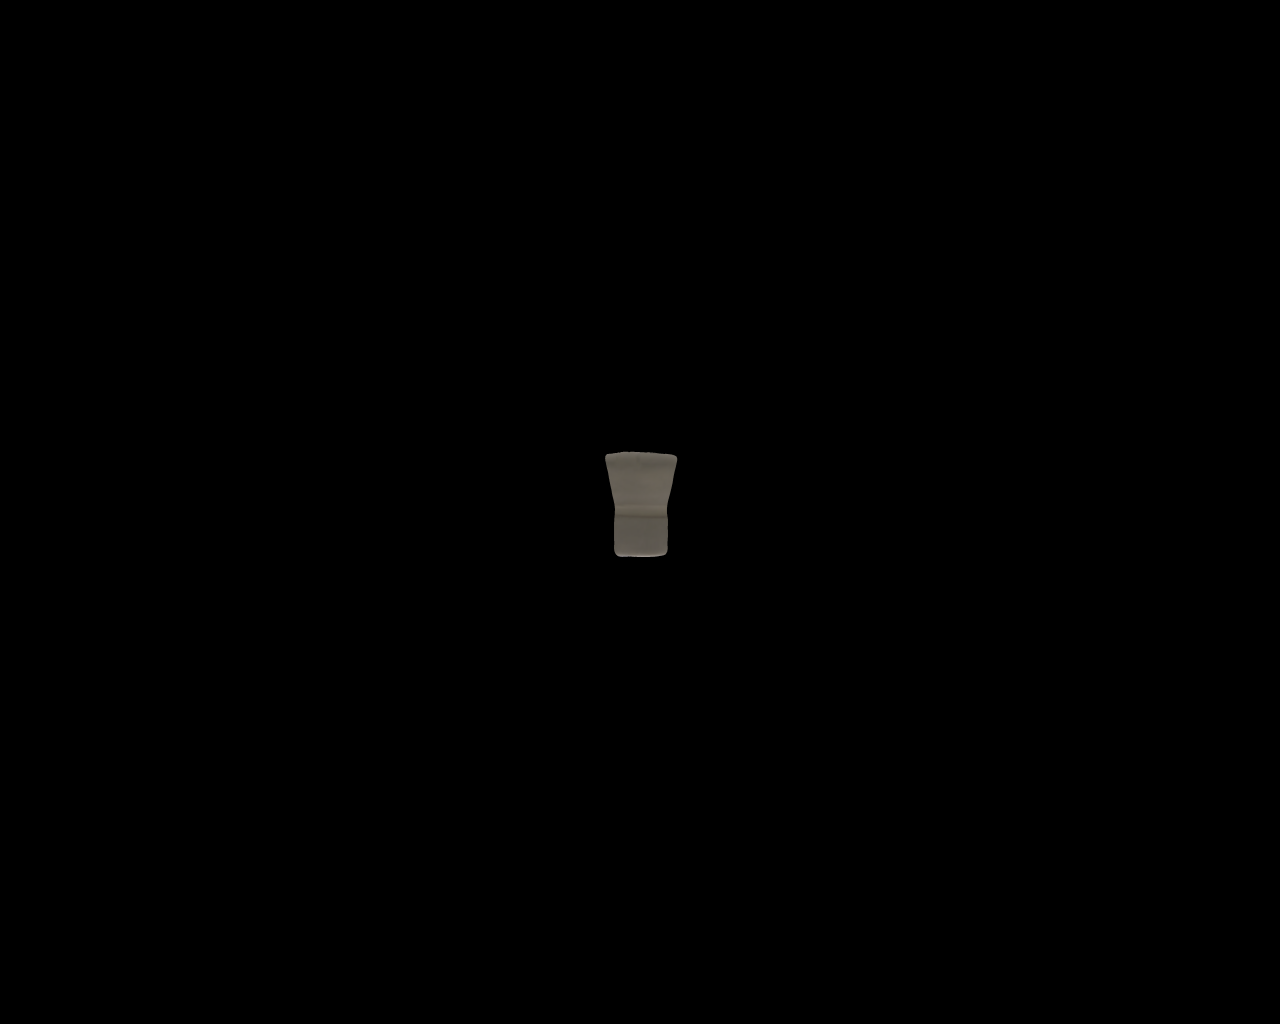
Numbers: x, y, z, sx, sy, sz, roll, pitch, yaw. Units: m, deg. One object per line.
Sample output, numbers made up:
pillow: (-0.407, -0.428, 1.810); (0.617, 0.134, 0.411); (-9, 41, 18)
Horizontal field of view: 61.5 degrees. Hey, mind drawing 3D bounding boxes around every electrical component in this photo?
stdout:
electrical component: (0.001, -0.003, 0.650); (0.044, 0.065, 0.044); (0, 0, 0)
